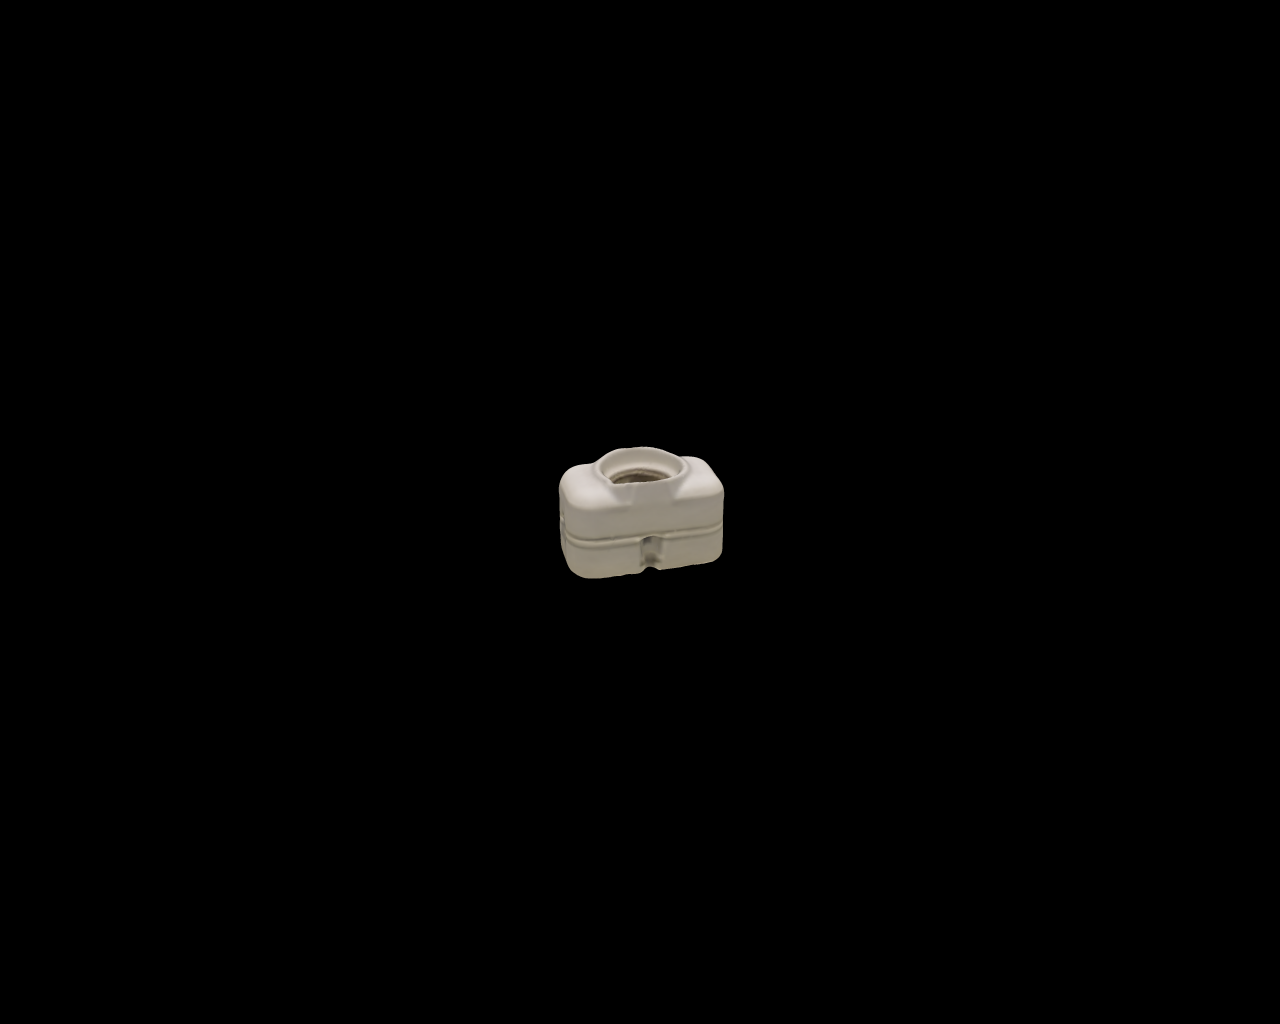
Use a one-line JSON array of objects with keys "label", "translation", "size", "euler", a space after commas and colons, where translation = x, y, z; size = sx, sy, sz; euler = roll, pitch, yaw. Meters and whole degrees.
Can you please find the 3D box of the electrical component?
[{"label": "electrical component", "translation": [0.001, -0.003, 0.650], "size": [0.095, 0.059, 0.054], "euler": [-6, 28, -12]}]
